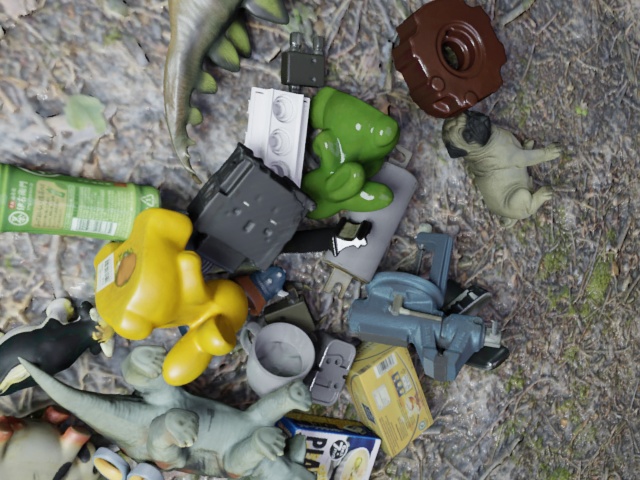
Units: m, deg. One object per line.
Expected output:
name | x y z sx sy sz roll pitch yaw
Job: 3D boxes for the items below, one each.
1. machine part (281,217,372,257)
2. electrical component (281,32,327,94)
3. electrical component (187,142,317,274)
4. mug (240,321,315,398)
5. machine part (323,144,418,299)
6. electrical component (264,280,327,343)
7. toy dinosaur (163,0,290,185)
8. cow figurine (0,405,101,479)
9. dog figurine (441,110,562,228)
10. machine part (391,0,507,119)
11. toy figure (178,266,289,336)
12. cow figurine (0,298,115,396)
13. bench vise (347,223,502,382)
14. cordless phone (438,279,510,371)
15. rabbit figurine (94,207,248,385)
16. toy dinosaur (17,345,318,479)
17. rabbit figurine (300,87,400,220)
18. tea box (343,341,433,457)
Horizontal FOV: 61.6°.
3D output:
machine part | -0.001 -0.002 0.719 0.139 0.084 0.039 -6 115 13
electrical component | -0.020 -0.227 0.722 0.063 0.021 0.094 -2 100 -31
electrical component | -0.088 -0.028 0.637 0.114 0.058 0.134 34 100 -28
mug | -0.069 0.166 0.724 0.081 0.110 0.107 -41 160 -41
machine part | 0.075 -0.026 0.782 0.079 0.079 0.243 32 81 -31
electrical component | -0.036 0.108 0.764 0.078 0.045 0.102 -25 111 6
toy dinosaur | -0.123 -0.305 0.603 0.198 0.105 0.471 17 95 -35
cow figurine | -0.311 0.246 0.574 0.127 0.086 0.194 -58 149 -8
dog figurine | 0.271 -0.115 0.882 0.190 0.121 0.172 9 91 -17
machine part | 0.195 -0.272 0.796 0.179 0.056 0.179 3 82 -22
toy figure | -0.111 0.081 0.705 0.154 0.058 0.064 -33 119 -27
cow figurine | -0.283 0.109 0.583 0.167 0.098 0.068 -23 109 -21
bench vise | 0.162 0.077 0.801 0.128 0.224 0.240 57 42 -46
cordless phone | 0.241 0.137 0.847 0.146 0.184 0.088 -32 109 -22
rabbit figurine | -0.139 0.065 0.581 0.122 0.162 0.173 -40 141 16
toy dinosaur | -0.150 0.230 0.634 0.405 0.131 0.192 25 126 -16
rabbit figurine | 0.035 -0.093 0.720 0.121 0.159 0.170 25 101 -41
tea box | 0.106 0.242 0.854 0.098 0.068 0.169 -29 113 -23
